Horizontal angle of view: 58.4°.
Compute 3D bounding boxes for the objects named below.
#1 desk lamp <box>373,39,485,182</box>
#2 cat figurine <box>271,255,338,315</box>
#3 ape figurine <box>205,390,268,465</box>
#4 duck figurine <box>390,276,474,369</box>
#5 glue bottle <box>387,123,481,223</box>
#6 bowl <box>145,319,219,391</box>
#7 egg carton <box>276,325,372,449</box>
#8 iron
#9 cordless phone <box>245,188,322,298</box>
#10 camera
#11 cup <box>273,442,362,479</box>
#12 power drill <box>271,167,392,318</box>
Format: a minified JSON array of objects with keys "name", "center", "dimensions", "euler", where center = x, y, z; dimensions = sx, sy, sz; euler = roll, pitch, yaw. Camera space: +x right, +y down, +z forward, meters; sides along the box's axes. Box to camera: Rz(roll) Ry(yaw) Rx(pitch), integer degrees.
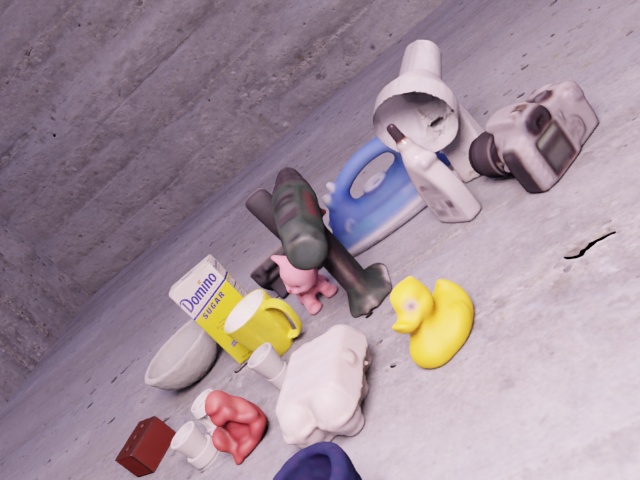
[{"name":"desk lamp","center":[0.187,-0.190,0.871],"dimensions":[0.117,0.214,0.203],"euler":[-26,24,42]},{"name":"cat figurine","center":[-0.034,0.057,0.938],"dimensions":[0.067,0.118,0.127],"euler":[-45,18,-7]},{"name":"ape figurine","center":[-0.115,0.234,0.750],"dimensions":[0.077,0.092,0.076],"euler":[-31,22,33]},{"name":"duck figurine","center":[0.115,0.076,0.628],"dimensions":[0.077,0.086,0.105],"euler":[-19,30,52]},{"name":"glue bottle","center":[0.150,-0.096,0.801],"dimensions":[0.037,0.173,0.078],"euler":[-49,19,-16]},{"name":"bowl","center":[-0.246,0.224,1.081],"dimensions":[0.167,0.075,0.167],"euler":[-38,18,16]},{"name":"egg carton","center":[0.009,0.169,0.669],"dimensions":[0.107,0.069,0.150],"euler":[-34,20,25]},{"name":"iron","center":[0.089,-0.091,0.971],"dimensions":[0.258,0.142,0.118],"euler":[-41,18,8]},{"name":"cordless phone","center":[-0.092,0.003,1.075],"dimensions":[0.147,0.185,0.094],"euler":[-43,18,2]},{"name":"camera","center":[0.269,-0.141,0.769],"dimensions":[0.143,0.101,0.136],"euler":[-49,19,-18]},{"name":"cup","center":[0.018,0.231,0.465],"dimensions":[0.092,0.095,0.117],"euler":[-50,19,-20]},{"name":"power drill","center":[0.008,0.003,0.823],"dimensions":[0.075,0.209,0.229],"euler":[-39,18,13]}]
